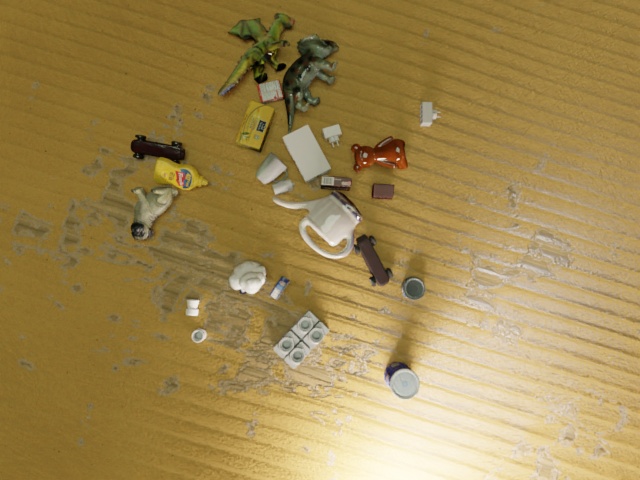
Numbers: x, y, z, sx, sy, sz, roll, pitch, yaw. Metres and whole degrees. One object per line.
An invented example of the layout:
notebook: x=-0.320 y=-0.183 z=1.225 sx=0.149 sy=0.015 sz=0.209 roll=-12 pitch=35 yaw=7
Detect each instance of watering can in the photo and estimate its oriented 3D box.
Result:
watering can: x=0.006 y=-0.095 z=1.887 sx=0.225 sy=0.103 sz=0.350 roll=-43 pitch=80 yaw=-6

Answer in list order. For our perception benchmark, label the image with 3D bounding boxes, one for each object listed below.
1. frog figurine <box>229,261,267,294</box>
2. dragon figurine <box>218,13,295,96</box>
frog figurine: x=-0.257 y=0.132 z=1.822 sx=0.137 sy=0.158 sz=0.123 roll=-13 pitch=84 yaw=-3
dragon figurine: x=-0.260 y=-0.734 z=1.963 sx=0.412 sy=0.120 sz=0.246 roll=-31 pitch=69 yaw=-6
